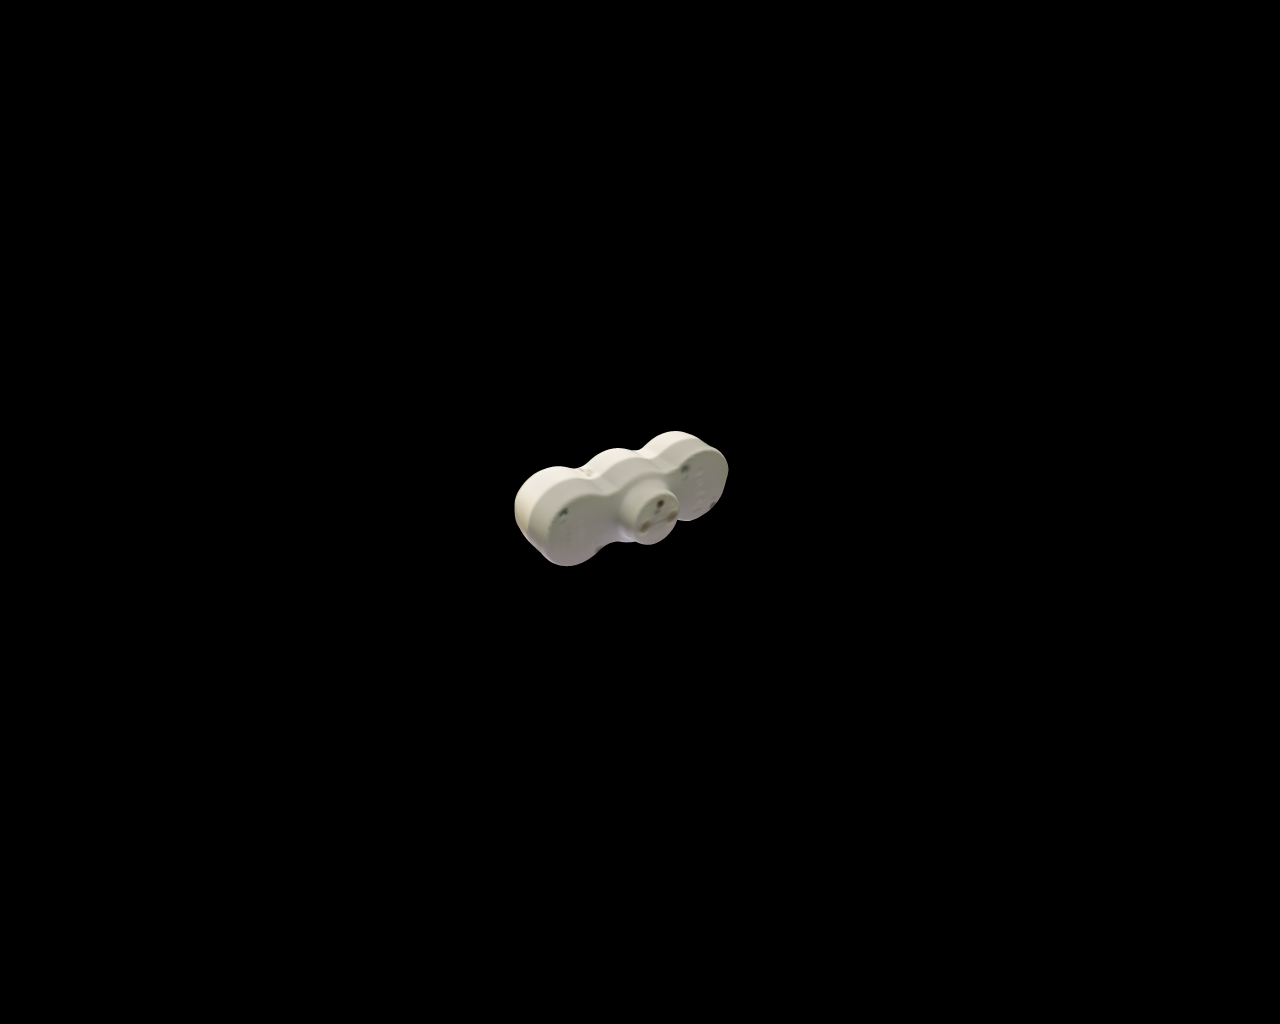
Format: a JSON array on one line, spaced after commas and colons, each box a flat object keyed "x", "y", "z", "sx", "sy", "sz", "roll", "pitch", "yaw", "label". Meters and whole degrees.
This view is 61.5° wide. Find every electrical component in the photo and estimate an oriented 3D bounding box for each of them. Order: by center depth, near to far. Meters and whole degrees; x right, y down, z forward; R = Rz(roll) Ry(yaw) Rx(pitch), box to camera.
[{"x": 0.001, "y": -0.003, "z": 0.650, "sx": 0.138, "sy": 0.052, "sz": 0.074, "roll": -20, "pitch": 36, "yaw": -29, "label": "electrical component"}]
